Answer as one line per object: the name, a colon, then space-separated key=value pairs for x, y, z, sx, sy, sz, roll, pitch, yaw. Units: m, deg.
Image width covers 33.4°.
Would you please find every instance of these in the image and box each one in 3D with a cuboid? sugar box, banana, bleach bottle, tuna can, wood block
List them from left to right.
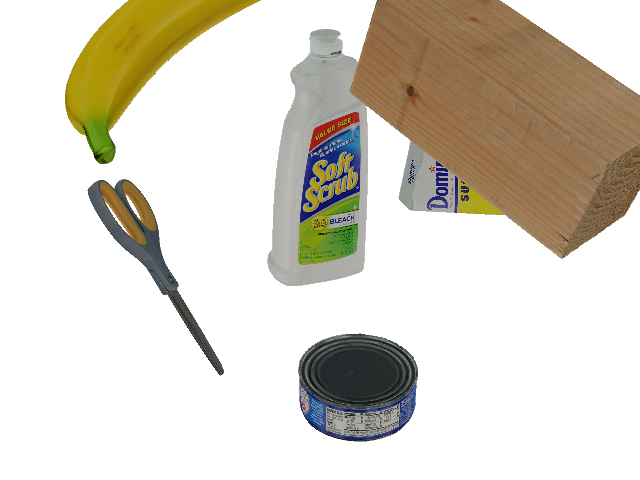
banana: x=-0.071 y=-0.113 z=0.565 sx=0.070 sy=0.197 sz=0.037 roll=31 pitch=-27 yaw=19
bleach bottle: x=-0.003 y=-0.082 z=1.059 sx=0.102 sy=0.251 sz=0.068 roll=-10 pitch=28 yaw=-18
tuna can: x=0.027 y=0.105 z=0.769 sx=0.086 sy=0.034 sz=0.086 roll=0 pitch=31 yaw=0
sugar box: x=0.190 y=-0.080 z=1.295 sx=0.176 sy=0.093 sz=0.048 roll=0 pitch=25 yaw=-20
wood block: x=0.131 y=-0.095 z=0.761 sx=0.090 sy=0.091 sz=0.206 roll=-28 pitch=59 yaw=-38

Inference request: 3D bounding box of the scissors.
scissors: x=-0.140 y=0.023 z=0.962 sx=0.016 sy=0.201 sz=0.096 roll=-29 pitch=20 yaw=15
